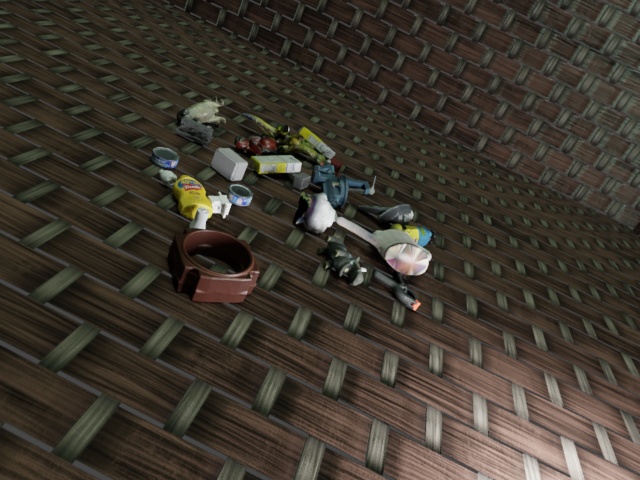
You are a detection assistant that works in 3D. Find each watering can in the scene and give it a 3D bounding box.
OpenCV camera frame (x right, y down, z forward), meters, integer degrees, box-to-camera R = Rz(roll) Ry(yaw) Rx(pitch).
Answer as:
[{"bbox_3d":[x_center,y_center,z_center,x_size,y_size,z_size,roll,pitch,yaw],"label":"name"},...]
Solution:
[{"bbox_3d":[0.225,0.017,1.716,0.347,0.103,0.228,18,16,-14],"label":"watering can"}]

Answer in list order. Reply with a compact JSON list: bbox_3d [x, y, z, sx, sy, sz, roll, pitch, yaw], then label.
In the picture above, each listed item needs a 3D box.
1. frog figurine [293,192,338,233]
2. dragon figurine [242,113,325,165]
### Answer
[{"bbox_3d":[0.005,-0.087,1.724,0.158,0.121,0.140,19,60,-31],"label":"frog figurine"},{"bbox_3d":[-0.136,-0.433,2.242,0.414,0.121,0.242,39,13,20],"label":"dragon figurine"}]
